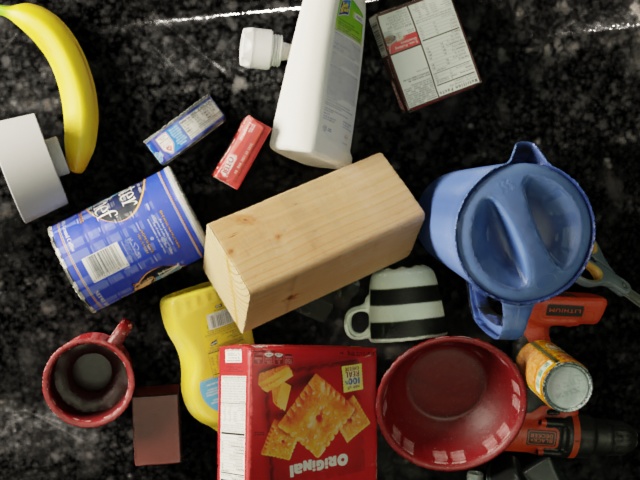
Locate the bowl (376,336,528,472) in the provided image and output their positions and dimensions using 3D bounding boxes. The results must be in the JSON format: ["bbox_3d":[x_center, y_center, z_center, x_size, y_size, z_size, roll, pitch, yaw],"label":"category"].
[{"bbox_3d":[0.139,0.167,1.153,0.162,0.055,0.162,0,109,0],"label":"bowl"}]

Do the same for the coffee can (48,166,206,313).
[{"bbox_3d":[-0.195,-0.001,1.111,0.140,0.103,0.103,-27,97,-4],"label":"coffee can"}]

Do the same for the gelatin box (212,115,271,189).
[{"bbox_3d":[-0.084,-0.092,1.124,0.030,0.089,0.073,30,90,-9],"label":"gelatin box"}]

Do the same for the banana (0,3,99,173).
[{"bbox_3d":[-0.274,-0.171,1.125,0.070,0.037,0.198,-25,96,12],"label":"banana"}]

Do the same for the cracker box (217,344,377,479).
[{"bbox_3d":[-0.021,0.217,1.116,0.163,0.072,0.214,5,81,-34],"label":"cracker box"}]

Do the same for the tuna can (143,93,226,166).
[{"bbox_3d":[-0.141,-0.115,1.118,0.086,0.086,0.033,-37,99,-3],"label":"tuna can"}]

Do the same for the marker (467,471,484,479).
[{"bbox_3d":[0.174,0.326,1.221,0.020,0.020,0.121,2,94,-7],"label":"marker"}]

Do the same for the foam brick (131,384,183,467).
[{"bbox_3d":[-0.175,0.200,1.153,0.051,0.053,0.078,-2,95,-7],"label":"foam brick"}]

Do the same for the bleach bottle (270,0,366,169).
[{"bbox_3d":[0.012,-0.207,1.133,0.068,0.102,0.251,9,86,28],"label":"bleach bottle"}]

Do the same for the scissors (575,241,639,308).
[{"bbox_3d":[0.333,0.035,1.214,0.201,0.016,0.096,21,48,-32],"label":"scissors"}]

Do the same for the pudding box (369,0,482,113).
[{"bbox_3d":[0.115,-0.207,1.166,0.090,0.039,0.113,-21,98,-6],"label":"pudding box"}]

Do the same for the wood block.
[{"bbox_3d":[-0.007,0.002,1.099,0.205,0.091,0.090,-24,66,-22],"label":"wood block"}]

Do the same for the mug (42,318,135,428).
[{"bbox_3d":[-0.234,0.133,1.126,0.093,0.081,0.117,31,90,-8],"label":"mug"}]

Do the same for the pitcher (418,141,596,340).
[{"bbox_3d":[0.171,-0.004,1.083,0.149,0.243,0.145,-44,98,-2],"label":"pitcher"}]

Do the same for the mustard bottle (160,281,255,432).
[{"bbox_3d":[-0.105,0.142,1.149,0.096,0.058,0.191,-17,98,-35],"label":"mustard bottle"}]

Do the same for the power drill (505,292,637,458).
[{"bbox_3d":[0.275,0.153,1.201,0.184,0.057,0.188,4,94,-7],"label":"power drill"}]
